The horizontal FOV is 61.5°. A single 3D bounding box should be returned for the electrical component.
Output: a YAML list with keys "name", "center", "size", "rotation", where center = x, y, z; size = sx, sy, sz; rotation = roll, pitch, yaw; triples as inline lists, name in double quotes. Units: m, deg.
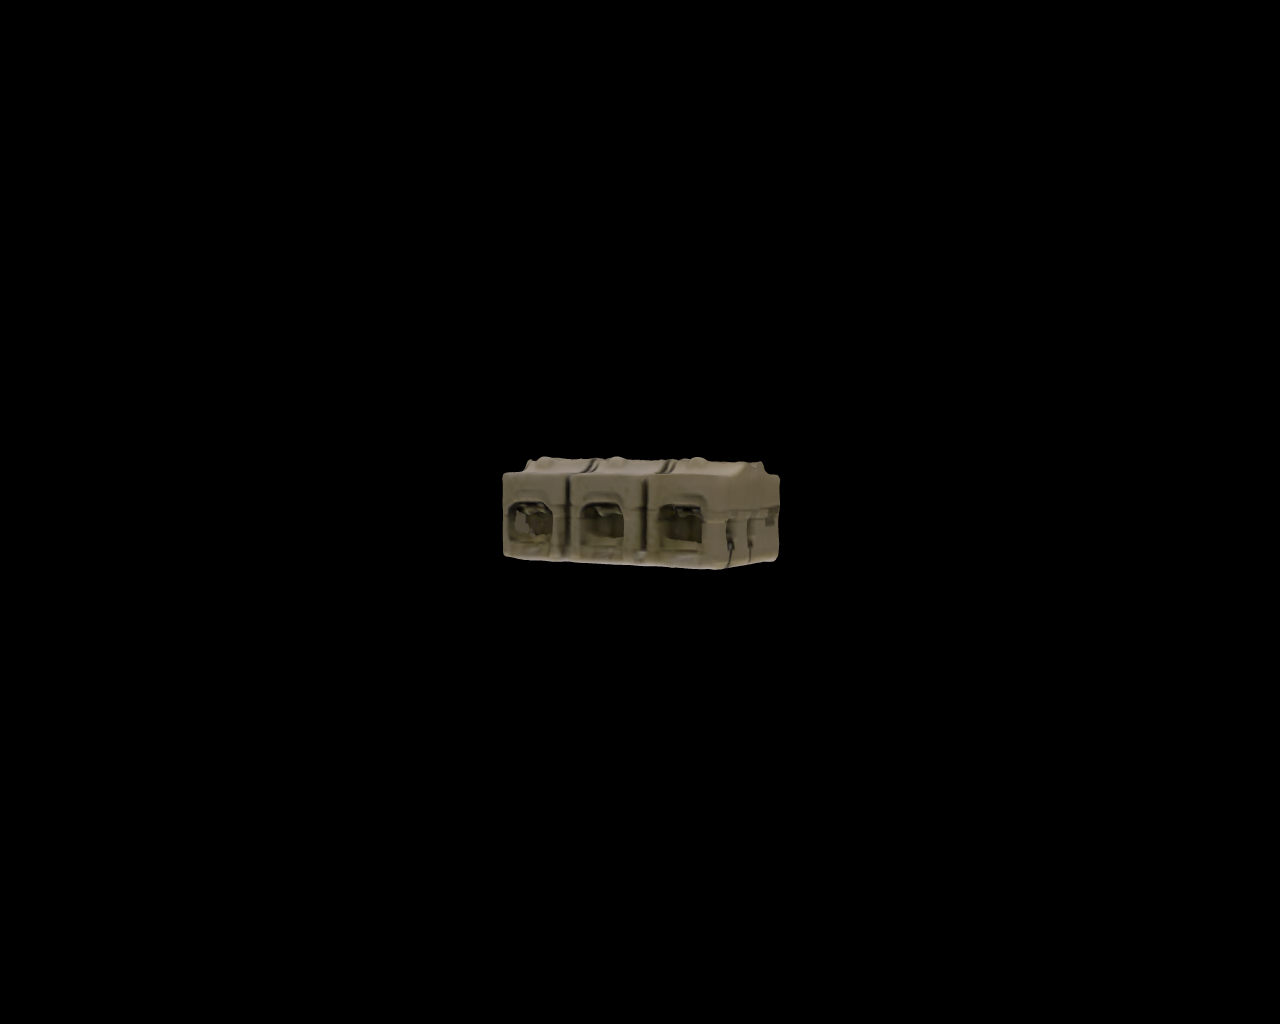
- name: "electrical component"
  center: [0.001, -0.003, 0.650]
  size: [0.150, 0.061, 0.089]
  rotation: [2, 4, 31]
